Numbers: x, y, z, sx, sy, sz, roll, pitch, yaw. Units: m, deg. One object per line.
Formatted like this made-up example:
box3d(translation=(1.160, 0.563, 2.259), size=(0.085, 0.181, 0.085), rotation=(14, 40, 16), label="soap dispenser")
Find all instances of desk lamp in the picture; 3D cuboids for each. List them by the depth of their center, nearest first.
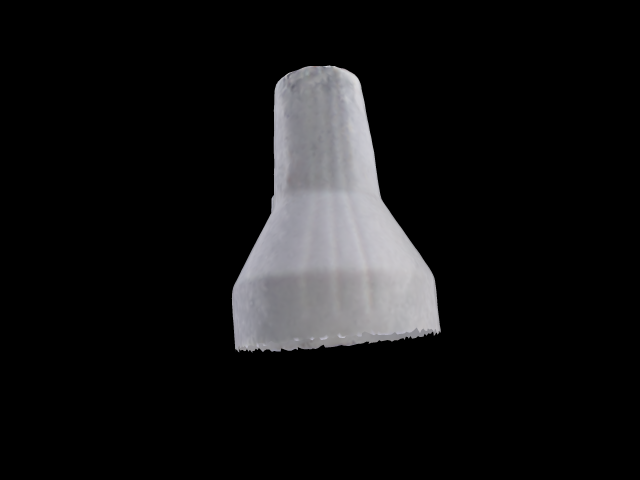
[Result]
box3d(translation=(0.004, 0.001, 0.400), size=(0.118, 0.213, 0.203), rotation=(-4, 62, -2), label="desk lamp")
